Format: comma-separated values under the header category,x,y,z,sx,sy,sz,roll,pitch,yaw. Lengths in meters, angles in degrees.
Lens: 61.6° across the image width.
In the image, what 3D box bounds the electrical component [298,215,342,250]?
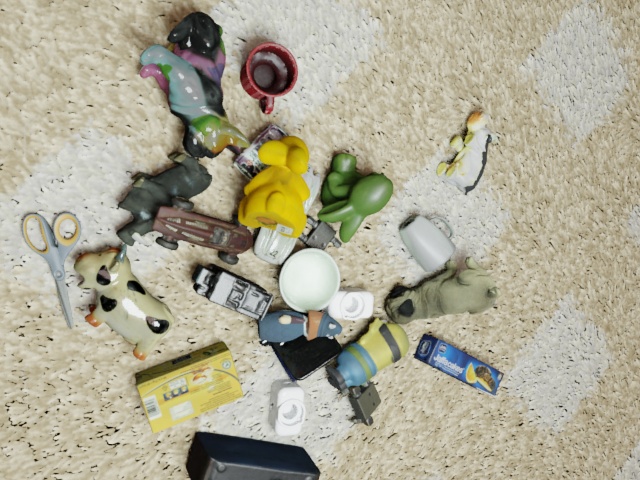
category,x,y,z,sx,sy,sz,roll,pitch,yaw
electrical component,-0.002,-0.003,1.058,0.094,0.021,0.063,39,81,-20

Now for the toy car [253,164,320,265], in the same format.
category,x,y,z,sx,sy,sz,roll,pitch,yaw
toy car,-0.063,-0.052,1.011,0.073,0.056,0.201,25,86,-21

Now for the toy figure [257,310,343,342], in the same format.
category,x,y,z,sx,sy,sz,roll,pitch,yaw
toy figure,-0.036,0.155,0.980,0.154,0.064,0.057,-1,84,-10

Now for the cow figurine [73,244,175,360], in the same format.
category,x,y,z,sx,sy,sz,roll,pitch,yaw
cow figurine,-0.331,0.095,0.909,0.194,0.085,0.127,44,85,-16

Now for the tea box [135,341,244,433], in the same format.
category,x,y,z,sx,sy,sz,roll,pitch,yaw
tea box,-0.235,0.261,0.969,0.170,0.068,0.098,-17,101,-20

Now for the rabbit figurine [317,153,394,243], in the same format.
category,x,y,z,sx,sy,sz,roll,pitch,yaw
rabbit figurine,0.062,-0.083,0.995,0.121,0.170,0.159,42,79,-19

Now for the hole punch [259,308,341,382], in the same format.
category,x,y,z,sx,sy,sz,roll,pitch,yaw
hole punch,-0.033,0.204,1.042,0.142,0.092,0.116,-30,75,-13

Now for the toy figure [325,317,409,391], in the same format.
category,x,y,z,sx,sy,sz,roll,pitch,yaw
toy figure,0.099,0.235,1.079,0.180,0.082,0.089,-35,67,-23

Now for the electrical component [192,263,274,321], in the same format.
category,x,y,z,sx,sy,sz,roll,pitch,yaw
electrical component,-0.161,0.088,0.956,0.134,0.115,0.058,28,83,-23

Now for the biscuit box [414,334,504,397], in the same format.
category,x,y,z,sx,sy,sz,roll,pitch,yaw
biscuit box,0.306,0.275,1.179,0.202,0.063,0.059,29,82,-21

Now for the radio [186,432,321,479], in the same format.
category,x,y,z,sx,sy,sz,roll,pitch,yaw
radio,-0.121,0.424,0.993,0.229,0.131,0.073,16,87,-22

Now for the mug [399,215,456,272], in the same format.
category,x,y,z,sx,sy,sz,roll,pitch,yaw
mug,0.226,-0.007,1.115,0.109,0.081,0.107,-45,100,-10

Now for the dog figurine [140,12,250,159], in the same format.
category,x,y,z,sx,sy,sz,roll,pitch,yaw
dog figurine,-0.189,-0.246,0.910,0.219,0.108,0.191,47,70,-16

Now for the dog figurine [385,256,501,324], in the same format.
category,x,y,z,sx,sy,sz,roll,pitch,yaw
dog figurine,0.246,0.125,1.090,0.190,0.172,0.121,-24,92,-25

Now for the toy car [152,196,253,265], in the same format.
category,x,y,z,sx,sy,sz,roll,pitch,yaw
toy car,-0.195,-0.013,0.930,0.202,0.053,0.089,19,98,-50

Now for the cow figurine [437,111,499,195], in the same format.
category,x,y,z,sx,sy,sz,roll,pitch,yaw
cow figurine,0.328,-0.184,1.142,0.098,0.068,0.167,30,87,-26

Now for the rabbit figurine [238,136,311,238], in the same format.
category,x,y,z,sx,sy,sz,roll,pitch,yaw
rabbit figurine,-0.069,-0.109,0.920,0.122,0.162,0.173,16,68,6

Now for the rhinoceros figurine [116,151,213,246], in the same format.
category,x,y,z,sx,sy,sz,roll,pitch,yaw
rhinoceros figurine,-0.275,-0.070,0.926,0.190,0.073,0.112,-43,119,-14

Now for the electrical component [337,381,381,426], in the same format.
category,x,y,z,sx,sy,sz,roll,pitch,yaw
electrical component,0.083,0.332,1.112,0.078,0.045,0.102,-43,113,-42
